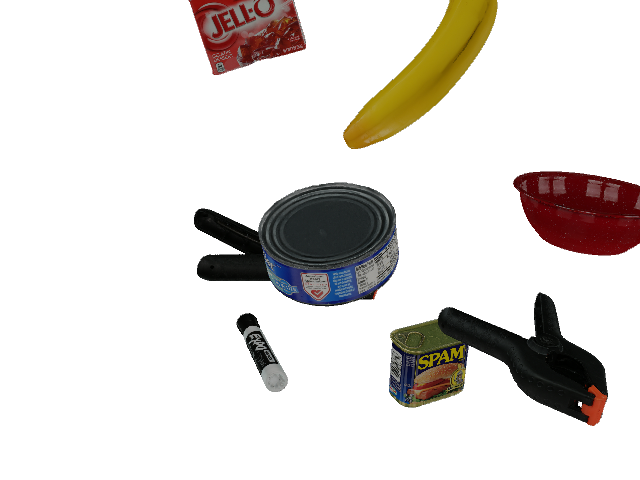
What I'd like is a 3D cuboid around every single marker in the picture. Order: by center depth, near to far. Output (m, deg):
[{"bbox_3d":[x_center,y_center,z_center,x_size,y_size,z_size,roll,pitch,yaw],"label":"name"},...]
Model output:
[{"bbox_3d":[-0.050,0.091,0.896,0.020,0.020,0.121,0,20,-16],"label":"marker"}]

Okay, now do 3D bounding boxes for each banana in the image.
[{"bbox_3d":[0.088,-0.144,0.819,0.070,0.197,0.037,3,-36,48],"label":"banana"}]

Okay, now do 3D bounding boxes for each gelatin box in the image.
[{"bbox_3d":[-0.065,-0.196,0.953,0.089,0.073,0.030,-15,24,5],"label":"gelatin box"}]

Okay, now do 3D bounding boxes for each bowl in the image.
[{"bbox_3d":[0.277,-0.025,1.106,0.162,0.055,0.162,5,19,-2],"label":"bowl"}]

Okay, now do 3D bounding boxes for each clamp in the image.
[{"bbox_3d":[0.197,0.096,0.931,0.120,0.039,0.172,-18,39,-28],"label":"clamp"},{"bbox_3d":[-0.037,0.026,1.111,0.210,0.036,0.164,17,18,-6],"label":"clamp"}]

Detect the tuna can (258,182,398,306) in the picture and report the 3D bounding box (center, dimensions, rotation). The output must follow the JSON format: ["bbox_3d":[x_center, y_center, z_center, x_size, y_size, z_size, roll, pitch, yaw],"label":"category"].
[{"bbox_3d":[0.006,0.002,0.667,0.086,0.034,0.086,-6,38,5],"label":"tuna can"}]

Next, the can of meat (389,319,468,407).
[{"bbox_3d":[0.135,0.152,1.326,0.101,0.084,0.058,-11,29,-27],"label":"can of meat"}]
